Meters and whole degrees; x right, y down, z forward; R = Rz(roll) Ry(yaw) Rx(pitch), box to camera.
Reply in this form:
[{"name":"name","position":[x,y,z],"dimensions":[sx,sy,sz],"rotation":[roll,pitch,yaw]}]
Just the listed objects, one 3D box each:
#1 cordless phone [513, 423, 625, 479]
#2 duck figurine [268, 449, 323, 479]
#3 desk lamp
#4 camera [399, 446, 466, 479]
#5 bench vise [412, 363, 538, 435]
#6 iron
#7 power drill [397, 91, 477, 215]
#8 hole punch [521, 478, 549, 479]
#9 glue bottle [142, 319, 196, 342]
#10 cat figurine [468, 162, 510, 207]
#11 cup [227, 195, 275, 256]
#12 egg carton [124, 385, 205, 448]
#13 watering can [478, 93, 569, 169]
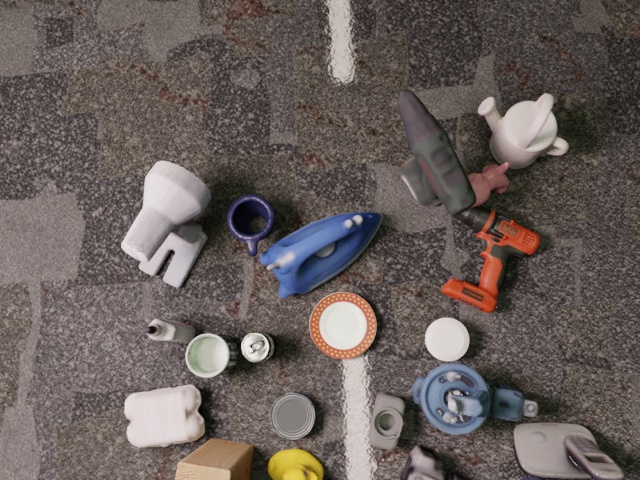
[{"name":"cordless phone","position":[0.419,0.372,0.978],"dimensions":[0.147,0.185,0.094],"rotation":[-2,81,3]},{"name":"duck figurine","position":[-0.047,0.429,1.048],"dimensions":[0.104,0.086,0.077],"rotation":[13,82,6]},{"name":"desk lamp","position":[-0.282,-0.025,1.071],"dimensions":[0.118,0.213,0.203],"rotation":[24,83,7]},{"name":"camera","position":[0.207,0.462,1.019],"dimensions":[0.136,0.101,0.143],"rotation":[21,83,7]},{"name":"bench vise","position":[0.271,0.268,0.986],"dimensions":[0.207,0.220,0.121],"rotation":[-11,80,2]},{"name":"iron","position":[0.010,0.004,1.085],"dimensions":[0.258,0.141,0.118],"rotation":[-31,80,-2]},{"name":"power drill","position":[0.202,-0.143,1.062],"dimensions":[0.075,0.208,0.229],"rotation":[-30,80,-1]},{"name":"hole punch","position":[0.412,0.483,1.008],"dimensions":[0.108,0.091,0.101],"rotation":[4,81,4]},{"name":"glue bottle","position":[-0.290,0.168,1.061],"dimensions":[0.078,0.173,0.037],"rotation":[10,82,6]},{"name":"cat figurine","position":[0.309,-0.107,1.096],"dimensions":[0.128,0.118,0.067],"rotation":[-35,80,-2]},{"name":"cup","position":[-0.127,-0.022,1.121],"dimensions":[0.091,0.095,0.118],"rotation":[-6,80,3]},{"name":"egg carton","position":[-0.294,0.336,1.087],"dimensions":[0.150,0.069,0.107],"rotation":[-10,80,2]},{"name":"watering can","position":[0.380,-0.208,1.069],"dimensions":[0.172,0.194,0.101],"rotation":[5,81,5]}]
